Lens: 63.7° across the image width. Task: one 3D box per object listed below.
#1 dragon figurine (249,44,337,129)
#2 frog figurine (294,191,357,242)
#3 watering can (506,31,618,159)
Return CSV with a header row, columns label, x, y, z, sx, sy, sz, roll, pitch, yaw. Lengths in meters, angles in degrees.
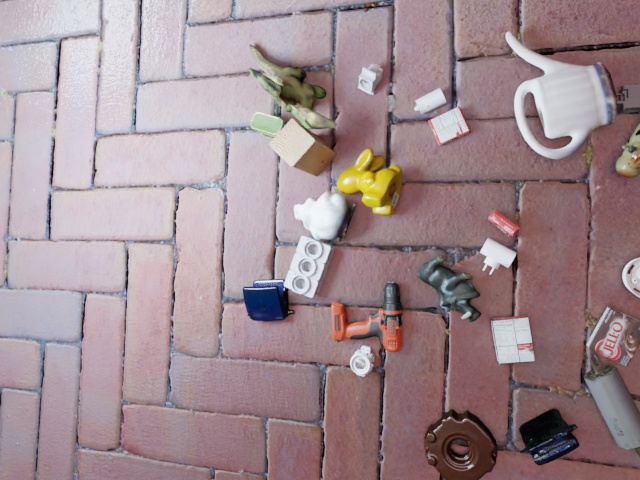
label,x,y,z,sx,sy,sz,roll,pitch,yaw
dragon figurine,-0.105,-0.423,1.390,0.413,0.243,0.121,43,105,12
frog figurine,0.004,-0.070,1.397,0.159,0.125,0.135,19,113,5
watering can,0.583,-0.373,1.250,0.223,0.104,0.350,-12,82,17
